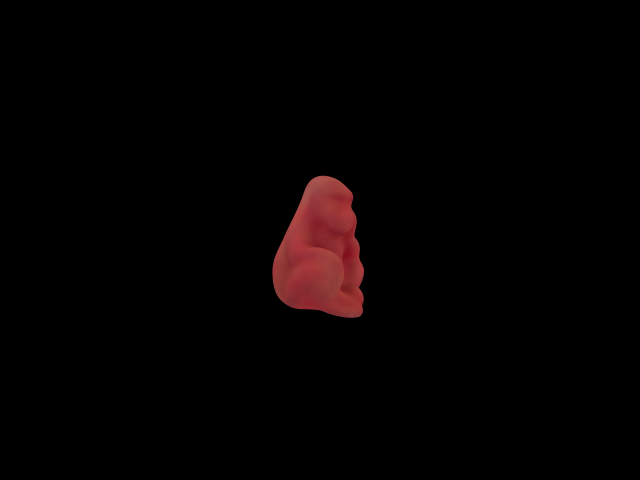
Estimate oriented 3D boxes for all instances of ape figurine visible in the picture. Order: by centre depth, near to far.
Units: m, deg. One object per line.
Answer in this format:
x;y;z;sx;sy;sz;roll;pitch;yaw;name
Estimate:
0.004;0.001;0.400;0.075;0.092;0.078;5;9;36;ape figurine
